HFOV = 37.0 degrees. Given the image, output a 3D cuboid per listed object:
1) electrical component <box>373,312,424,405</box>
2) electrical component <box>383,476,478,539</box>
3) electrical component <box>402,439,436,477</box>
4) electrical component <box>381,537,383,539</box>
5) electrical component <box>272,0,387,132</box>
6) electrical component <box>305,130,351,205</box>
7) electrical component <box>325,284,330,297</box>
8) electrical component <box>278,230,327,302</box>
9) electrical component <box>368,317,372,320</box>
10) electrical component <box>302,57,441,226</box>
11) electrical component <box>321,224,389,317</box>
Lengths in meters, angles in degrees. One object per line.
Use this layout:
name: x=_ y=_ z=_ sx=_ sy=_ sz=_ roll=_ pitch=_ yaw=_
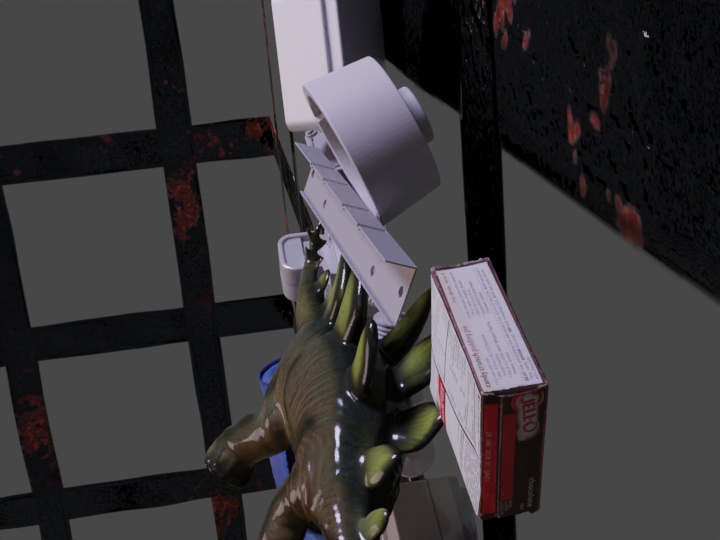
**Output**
electrical component: x=0.028 y=0.067 z=0.883 sx=0.043 sy=0.043 sz=0.081 roll=-121 pitch=25 yaw=-74
electrical component: x=0.051 y=0.188 z=0.744 sx=0.096 sy=0.061 sz=0.061 roll=-104 pitch=9 yaw=-45
electrical component: x=0.038 y=0.148 z=0.901 sx=0.078 sy=0.040 sz=0.040 roll=172 pitch=90 yaw=-84
electrical component: x=0.045 y=0.220 z=0.857 sx=0.048 sy=0.055 sz=0.066 roll=143 pitch=119 yaw=-82
electrical component: x=-0.021 y=-0.169 z=0.857 sx=0.078 sy=0.057 sz=0.113 roll=-23 pitch=-71 yaw=-58
electrical component: x=-0.006 y=-0.085 z=0.903 sx=0.096 sy=0.062 sz=0.061 roll=-108 pitch=0 yaw=-57
electrical component: x=-0.003 y=0.031 z=1.054 sx=0.057 sy=0.058 sz=0.078 roll=-111 pitch=15 yaw=-52
electrical component: x=-0.035 y=-0.003 z=1.124 sx=0.059 sy=0.095 sz=0.053 roll=89 pitch=171 yaw=-45
electrical component: x=0.009 y=0.085 z=0.995 sx=0.053 sy=0.059 sz=0.095 roll=97 pitch=165 yaw=-64
electrical component: x=0.014 y=-0.090 z=0.718 sx=0.108 sy=0.060 sz=0.108 roll=60 pitch=178 yaw=4
electrical component: x=0.000 y=0.000 z=0.974 sx=0.061 sy=0.061 sz=0.096 roll=90 pitch=170 yaw=-46
